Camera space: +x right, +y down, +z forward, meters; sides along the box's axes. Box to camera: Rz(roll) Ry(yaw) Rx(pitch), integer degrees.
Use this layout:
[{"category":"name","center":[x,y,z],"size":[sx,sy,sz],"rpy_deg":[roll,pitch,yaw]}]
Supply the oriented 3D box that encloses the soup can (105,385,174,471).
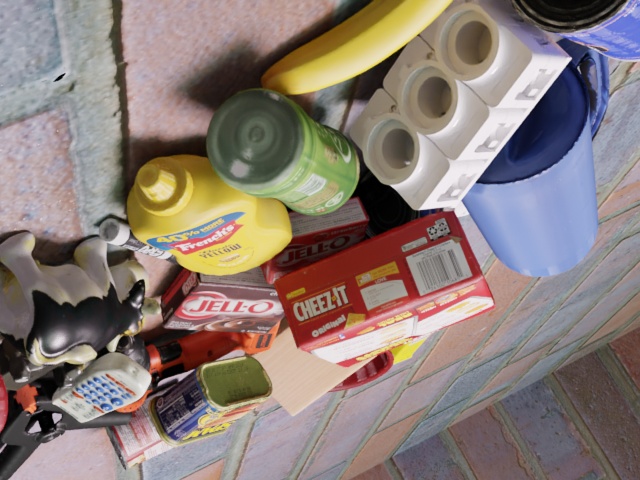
[{"category":"soup can","center":[-0.198,0.220,1.269],"size":[0.102,0.068,0.068],"rpy_deg":[-25,161,-18]}]

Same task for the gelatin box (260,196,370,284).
[{"category":"gelatin box","center":[-0.006,0.001,0.939],"size":[0.089,0.030,0.073],"rpy_deg":[-14,151,-16]}]

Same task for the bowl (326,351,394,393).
[{"category":"bowl","center":[0.010,0.140,1.348],"size":[0.162,0.055,0.162],"rpy_deg":[-7,152,-4]}]

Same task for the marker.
[{"category":"marker","center":[-0.140,0.003,0.865],"size":[0.020,0.020,0.121],"rpy_deg":[-34,161,11]}]

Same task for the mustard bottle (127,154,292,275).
[{"category":"mustard bottle","center":[-0.092,-0.022,0.810],"size":[0.096,0.058,0.191],"rpy_deg":[-15,163,11]}]

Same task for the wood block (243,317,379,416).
[{"category":"wood block","center":[0.021,0.093,1.191],"size":[0.206,0.091,0.090],"rpy_deg":[-40,-171,25]}]

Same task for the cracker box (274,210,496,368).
[{"category":"cracker box","center":[0.066,0.049,0.961],"size":[0.164,0.072,0.213],"rpy_deg":[-22,166,7]}]

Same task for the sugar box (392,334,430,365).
[{"category":"sugar box","center":[0.107,0.078,1.320],"size":[0.048,0.093,0.176],"rpy_deg":[-21,159,-26]}]

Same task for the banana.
[{"category":"banana","center":[0.044,-0.157,0.710],"size":[0.069,0.037,0.198],"rpy_deg":[24,125,-38]}]

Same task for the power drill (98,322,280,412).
[{"category":"power drill","center":[-0.136,0.105,1.082],"size":[0.187,0.057,0.185],"rpy_deg":[-21,163,-18]}]

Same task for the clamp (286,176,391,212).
[{"category":"clamp","center":[-0.024,-0.009,0.985],"size":[0.120,0.039,0.172],"rpy_deg":[5,146,-33]}]

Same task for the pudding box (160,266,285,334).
[{"category":"pudding box","center":[-0.082,0.051,0.998],"size":[0.113,0.039,0.090],"rpy_deg":[4,149,-30]}]

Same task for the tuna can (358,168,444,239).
[{"category":"tuna can","center":[0.072,-0.033,0.988],"size":[0.033,0.086,0.086],"rpy_deg":[-10,153,-43]}]

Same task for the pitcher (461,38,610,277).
[{"category":"pitcher","center":[0.189,-0.065,0.943],"size":[0.149,0.145,0.242],"rpy_deg":[-7,155,17]}]

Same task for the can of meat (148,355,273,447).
[{"category":"can of meat","center":[-0.110,0.163,1.095],"size":[0.084,0.057,0.101],"rpy_deg":[-39,160,32]}]

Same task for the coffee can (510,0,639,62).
[{"category":"coffee can","center":[0.205,-0.187,0.759],"size":[0.103,0.103,0.140],"rpy_deg":[-40,159,28]}]

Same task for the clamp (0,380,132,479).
[{"category":"clamp","center":[-0.292,0.195,1.109],"size":[0.164,0.036,0.210],"rpy_deg":[-28,159,-6]}]

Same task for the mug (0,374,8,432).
[{"category":"mug","center":[-0.302,0.122,0.847],"size":[0.081,0.093,0.117],"rpy_deg":[-9,116,-58]}]
